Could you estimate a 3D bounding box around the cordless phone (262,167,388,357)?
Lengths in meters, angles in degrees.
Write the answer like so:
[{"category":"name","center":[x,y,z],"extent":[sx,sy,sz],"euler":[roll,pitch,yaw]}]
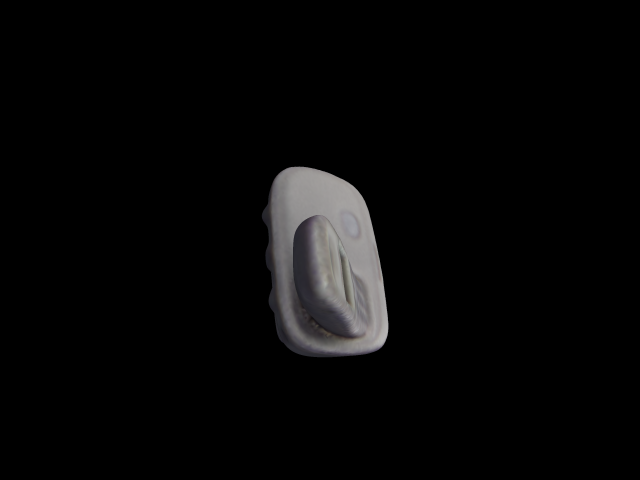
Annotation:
[{"category":"cordless phone","center":[0.004,0.001,0.400],"extent":[0.094,0.185,0.147],"euler":[-10,70,-3]}]
